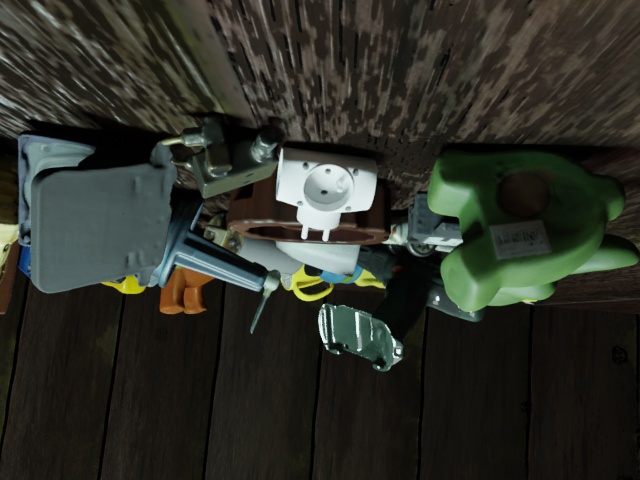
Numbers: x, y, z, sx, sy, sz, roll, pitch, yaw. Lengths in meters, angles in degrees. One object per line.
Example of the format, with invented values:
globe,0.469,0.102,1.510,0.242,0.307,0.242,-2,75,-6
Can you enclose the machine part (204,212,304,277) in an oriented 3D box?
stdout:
machine part,-0.094,0.010,0.818,0.079,0.079,0.243,0,171,31

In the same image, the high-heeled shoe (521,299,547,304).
high-heeled shoe,0.263,0.058,0.856,0.145,0.086,0.249,-8,-176,7

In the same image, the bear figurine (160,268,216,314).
bear figurine,-0.172,0.057,0.943,0.196,0.132,0.120,-6,171,12

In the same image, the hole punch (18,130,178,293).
hole punch,-0.192,-0.029,0.452,0.116,0.142,0.092,-9,-147,-42

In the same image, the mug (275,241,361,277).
mug,-0.001,-0.002,0.693,0.107,0.080,0.109,14,169,0

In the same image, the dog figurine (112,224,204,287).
dog figurine,-0.272,0.005,0.813,0.191,0.108,0.219,12,165,-28

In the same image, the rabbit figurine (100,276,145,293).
rabbit figurine,-0.344,0.032,1.011,0.162,0.121,0.173,-9,-176,36

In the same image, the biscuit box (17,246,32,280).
biscuit box,-0.395,0.011,0.762,0.062,0.059,0.203,17,179,-42

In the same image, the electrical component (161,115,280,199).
electrical component,-0.075,-0.064,0.416,0.078,0.045,0.102,-22,179,-8

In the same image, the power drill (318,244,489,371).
power drill,0.088,0.075,0.707,0.232,0.085,0.207,16,-153,34

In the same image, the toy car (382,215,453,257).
toy car,0.166,0.000,0.676,0.202,0.056,0.073,8,178,-17

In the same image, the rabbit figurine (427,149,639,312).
rabbit figurine,0.166,-0.003,0.448,0.159,0.121,0.170,-17,155,2

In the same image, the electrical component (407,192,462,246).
electrical component,0.131,-0.022,0.560,0.075,0.047,0.119,4,172,7

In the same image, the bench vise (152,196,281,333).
bench vise,-0.156,0.008,0.621,0.240,0.129,0.224,24,176,-11

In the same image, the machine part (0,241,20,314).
machine part,-0.499,0.018,0.673,0.201,0.201,0.087,12,171,-44

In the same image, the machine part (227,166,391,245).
machine part,-0.008,-0.030,0.563,0.179,0.056,0.179,4,173,0

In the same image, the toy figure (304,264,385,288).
toy figure,0.054,0.032,0.887,0.180,0.082,0.089,1,-166,-30
